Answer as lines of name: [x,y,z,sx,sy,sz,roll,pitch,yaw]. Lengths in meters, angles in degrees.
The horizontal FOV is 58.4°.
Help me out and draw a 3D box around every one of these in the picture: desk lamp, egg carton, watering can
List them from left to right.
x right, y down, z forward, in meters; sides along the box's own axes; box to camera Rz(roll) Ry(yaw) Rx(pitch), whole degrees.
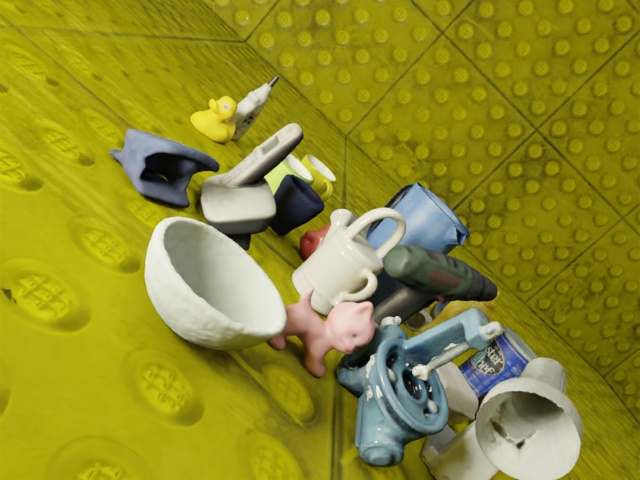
watering can: [0.051,0.018,0.909,0.172,0.194,0.101,52,17,27]
egg carton: [0.188,0.237,0.926,0.151,0.069,0.107,33,19,-36]
desk lamp: [0.239,0.248,0.755,0.118,0.213,0.204,47,15,9]

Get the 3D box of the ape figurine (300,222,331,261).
ape figurine: [0.009,0.004,1.034,0.078,0.092,0.076,41,15,-11]

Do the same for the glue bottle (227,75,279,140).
glue bottle: [-0.149,-0.293,1.250,0.037,0.173,0.078,46,15,7]

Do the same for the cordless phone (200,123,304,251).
cordless phone: [-0.090,-0.091,0.850,0.094,0.185,0.147,34,18,-34]

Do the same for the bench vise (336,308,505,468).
bench vise: [0.111,0.138,0.702,0.122,0.219,0.207,33,19,-36]

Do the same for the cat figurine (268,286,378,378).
cat figurine: [0.014,0.107,0.728,0.128,0.117,0.067,38,16,-21]

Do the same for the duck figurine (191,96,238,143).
duck figurine: [-0.202,-0.253,1.174,0.077,0.086,0.105,52,17,27]

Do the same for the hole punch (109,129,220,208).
hole punch: [-0.209,-0.112,0.779,0.101,0.091,0.109,52,17,26]

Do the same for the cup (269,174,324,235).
cup: [-0.053,-0.060,1.036,0.092,0.095,0.118,43,15,-7]

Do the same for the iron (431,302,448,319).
iron: [0.359,0.173,1.392,0.118,0.141,0.259,46,15,8]

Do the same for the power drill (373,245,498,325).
power drill: [0.161,0.104,0.941,0.230,0.208,0.075,32,19,-38]

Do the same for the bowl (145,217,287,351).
bowl: [-0.119,0.058,0.596,0.168,0.074,0.167,41,16,-14]

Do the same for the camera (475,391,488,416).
camera: [0.348,0.326,1.041,0.137,0.100,0.143,43,15,-4]
